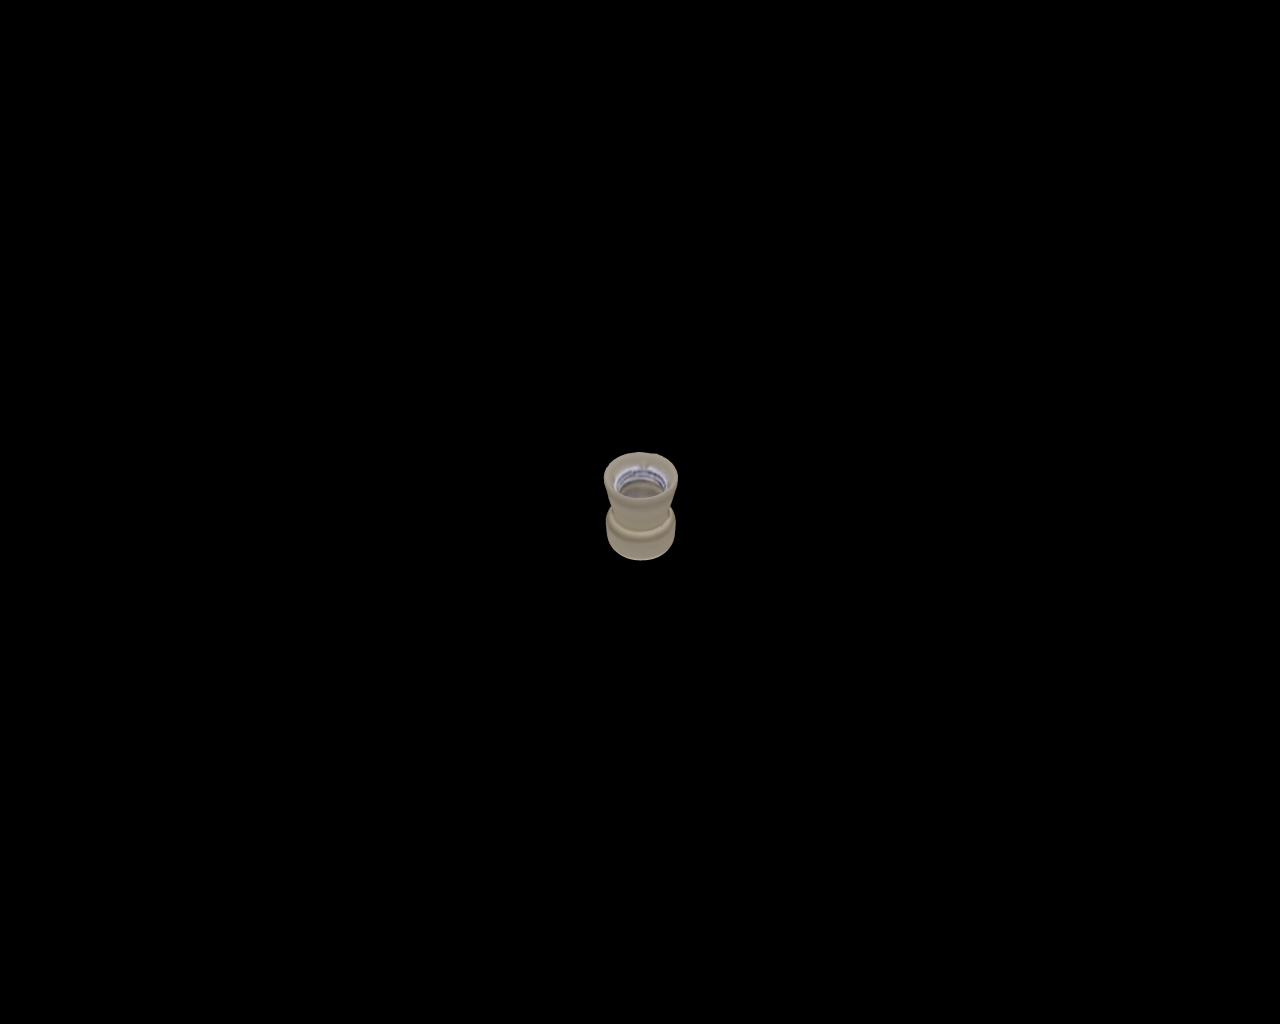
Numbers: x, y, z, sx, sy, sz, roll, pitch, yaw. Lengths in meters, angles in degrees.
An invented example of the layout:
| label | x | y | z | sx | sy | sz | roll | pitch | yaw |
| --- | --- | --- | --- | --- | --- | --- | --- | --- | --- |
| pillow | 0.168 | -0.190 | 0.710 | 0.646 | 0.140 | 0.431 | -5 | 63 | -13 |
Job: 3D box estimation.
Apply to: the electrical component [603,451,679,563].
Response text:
| label | x | y | z | sx | sy | sz | roll | pitch | yaw |
| --- | --- | --- | --- | --- | --- | --- | --- | --- | --- |
| electrical component | 0.001 | -0.003 | 0.650 | 0.045 | 0.055 | 0.045 | 0 | 44 | 0 |
